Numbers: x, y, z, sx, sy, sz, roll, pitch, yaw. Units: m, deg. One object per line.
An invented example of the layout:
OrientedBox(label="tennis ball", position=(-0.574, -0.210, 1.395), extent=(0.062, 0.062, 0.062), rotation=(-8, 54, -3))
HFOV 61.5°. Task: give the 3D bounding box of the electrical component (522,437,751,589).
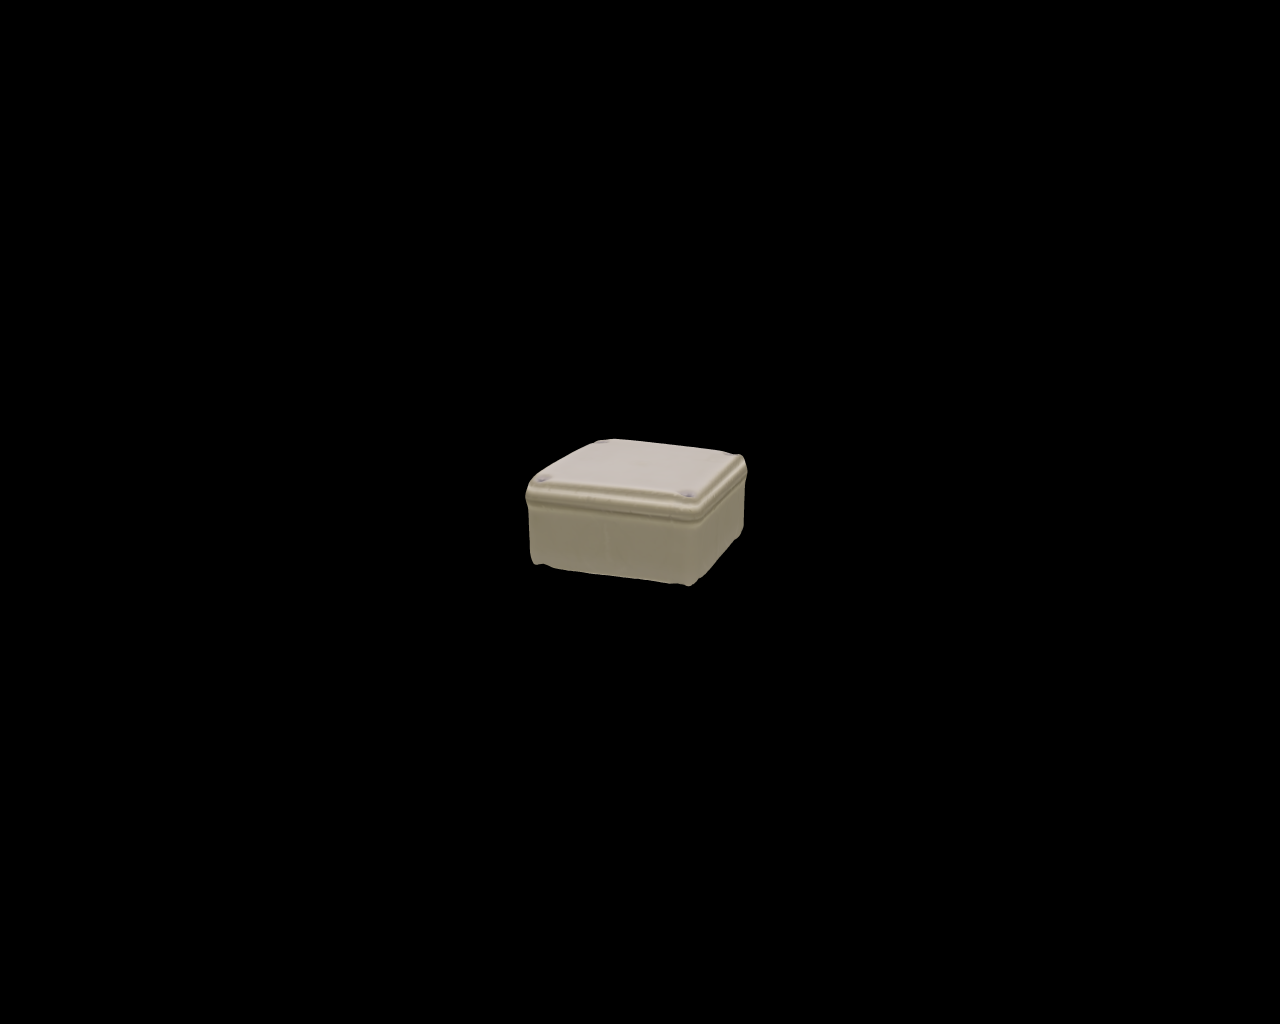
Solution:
OrientedBox(label="electrical component", position=(0.001, -0.003, 0.650), extent=(0.109, 0.056, 0.109), rotation=(7, 20, 20))
